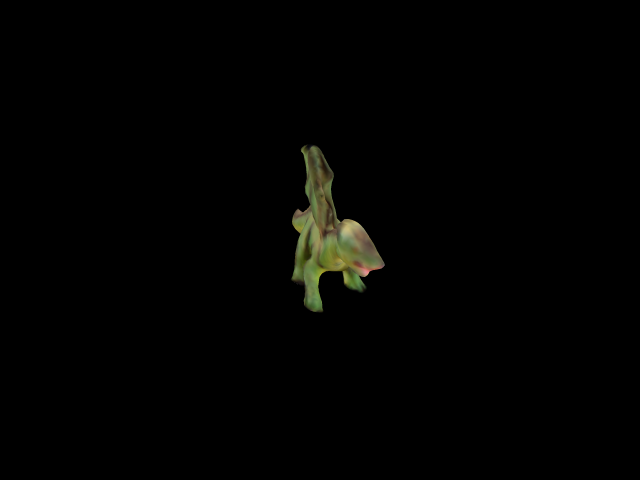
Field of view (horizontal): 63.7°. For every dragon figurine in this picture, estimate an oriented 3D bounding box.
[{"bbox_3d":[0.003,-0.043,0.850,0.122,0.237,0.418,-9,32,-16],"label":"dragon figurine"}]
